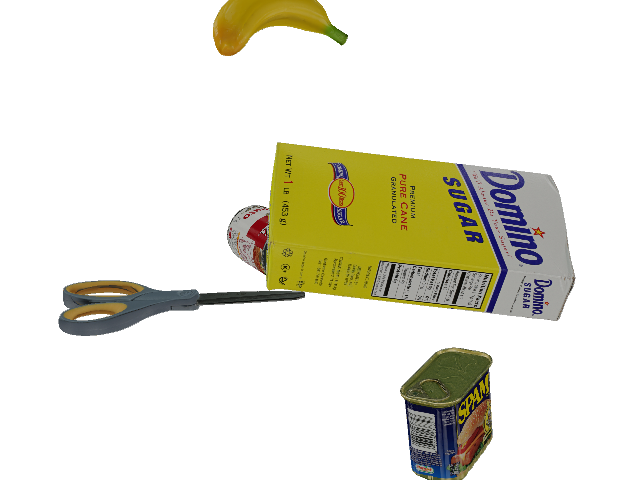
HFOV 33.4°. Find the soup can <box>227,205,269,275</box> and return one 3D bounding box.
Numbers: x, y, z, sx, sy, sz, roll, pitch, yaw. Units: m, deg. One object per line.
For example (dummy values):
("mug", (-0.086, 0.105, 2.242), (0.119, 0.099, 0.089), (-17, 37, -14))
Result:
("soup can", (-0.054, 0.004, 1.188), (0.068, 0.068, 0.102), (0, 14, -28))

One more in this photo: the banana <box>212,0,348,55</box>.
("banana", (-0.045, -0.204, 0.974), (0.070, 0.037, 0.197), (41, 32, 19))

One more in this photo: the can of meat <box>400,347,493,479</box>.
("can of meat", (0.117, 0.158, 0.965), (0.058, 0.084, 0.101), (6, 24, 31))

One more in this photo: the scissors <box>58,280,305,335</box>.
("scissors", (-0.121, 0.055, 0.859), (0.202, 0.016, 0.096), (3, 22, 15))

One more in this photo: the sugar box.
("sugar box", (0.057, -0.007, 0.638), (0.176, 0.048, 0.093), (4, 45, -3))
